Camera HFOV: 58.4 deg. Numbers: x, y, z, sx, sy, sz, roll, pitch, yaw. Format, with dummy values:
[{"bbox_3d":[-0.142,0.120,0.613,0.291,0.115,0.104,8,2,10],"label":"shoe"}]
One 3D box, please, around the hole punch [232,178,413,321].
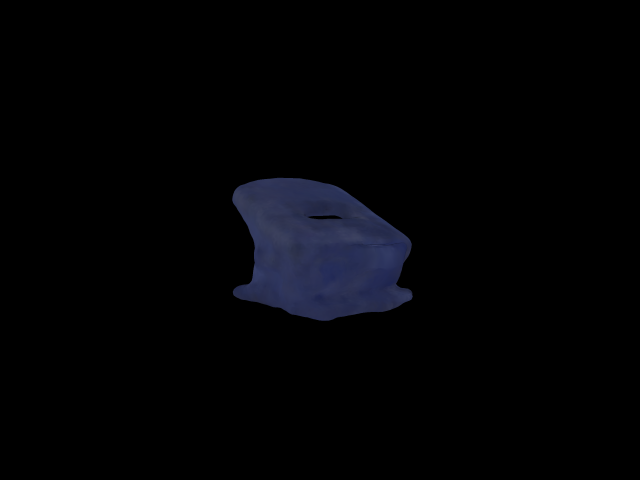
[{"bbox_3d":[0.004,0.001,0.400,0.109,0.091,0.100,-4,6,-39],"label":"hole punch"}]
